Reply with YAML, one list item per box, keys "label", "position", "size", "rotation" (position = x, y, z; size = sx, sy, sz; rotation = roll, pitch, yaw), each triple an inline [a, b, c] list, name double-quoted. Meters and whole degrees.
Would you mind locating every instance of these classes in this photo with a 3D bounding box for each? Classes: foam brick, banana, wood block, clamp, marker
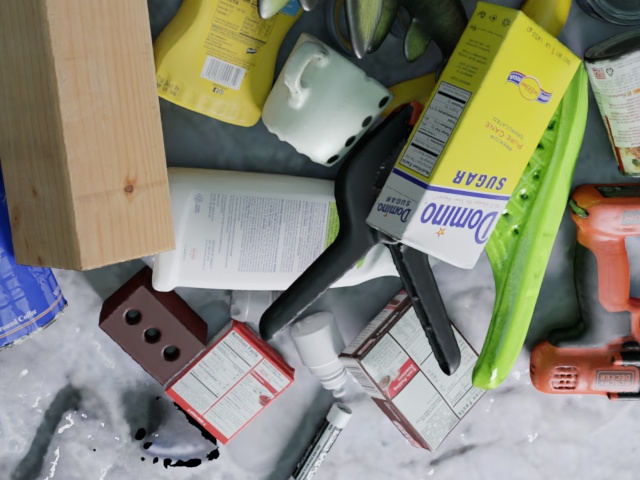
- label: "foam brick"
  position: [-0.137, 0.070, 0.886]
  size: [0.053, 0.051, 0.078]
  rotation: [-42, 105, 9]
- label: "banana"
  position: [0.131, -0.150, 0.844]
  size: [0.198, 0.037, 0.069]
  rotation: [-43, 85, 8]
- label: "wood block"
  position: [-0.177, -0.088, 0.783]
  size: [0.090, 0.090, 0.206]
  rotation: [-14, 103, -45]
- label: "clamp"
  position: [0.040, -0.004, 0.818]
  size: [0.164, 0.036, 0.210]
  rotation: [5, 91, -17]
- label: "marker"
  position: [-0.009, 0.198, 0.950]
  size: [0.020, 0.020, 0.121]
  rotation: [27, 104, -11]

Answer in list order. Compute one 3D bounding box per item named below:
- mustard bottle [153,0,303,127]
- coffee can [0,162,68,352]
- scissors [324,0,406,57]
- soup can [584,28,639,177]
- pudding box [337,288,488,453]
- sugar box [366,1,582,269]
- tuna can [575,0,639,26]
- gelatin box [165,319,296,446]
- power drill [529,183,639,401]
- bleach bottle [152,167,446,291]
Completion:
- label: "mustard bottle"
  position: [-0.056, -0.188, 0.804]
  size: [0.096, 0.058, 0.192]
  rotation: [18, 106, -27]
- label: "coffee can"
  position: [-0.272, 0.009, 0.832]
  size: [0.103, 0.103, 0.140]
  rotation: [-20, 107, 3]
- label: "scissors"
  position: [0.012, -0.224, 0.799]
  size: [0.096, 0.016, 0.201]
  rotation: [-44, 114, -14]
- label: "soup can"
  position: [0.255, -0.110, 0.845]
  size: [0.068, 0.068, 0.102]
  rotation: [-22, 107, 3]
- label: "pudding box"
  position: [0.084, 0.109, 0.902]
  size: [0.090, 0.039, 0.113]
  rotation: [-45, 108, -18]
- label: "sugar box"
  position: [0.111, -0.071, 0.763]
  size: [0.093, 0.048, 0.176]
  rotation: [21, 96, -45]
- label: "tuna can"
  position: [0.239, -0.210, 0.830]
  size: [0.086, 0.034, 0.086]
  rotation: [-1, 107, -3]
- label: "gelatin box"
  position: [-0.077, 0.120, 0.916]
  size: [0.089, 0.030, 0.073]
  rotation: [-44, 103, 10]
- label: "power drill"
  position: [0.274, 0.047, 0.900]
  size: [0.184, 0.057, 0.188]
  rotation: [0, 107, -3]
- label: "bleach bottle"
  position: [-0.006, 0.001, 0.866]
  size: [0.250, 0.068, 0.102]
  rotation: [6, 102, -7]
